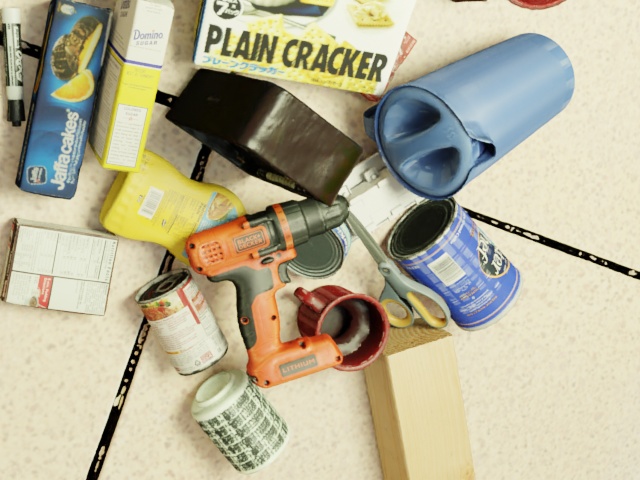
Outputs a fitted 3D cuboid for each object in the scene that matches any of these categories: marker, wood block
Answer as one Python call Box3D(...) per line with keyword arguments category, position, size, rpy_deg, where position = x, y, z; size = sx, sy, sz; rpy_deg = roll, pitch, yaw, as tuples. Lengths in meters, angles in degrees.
Box3D(category="marker", position=(-0.316, -0.178, 1.100), size=(0.020, 0.020, 0.121), rpy_deg=(-4, 101, -21))
Box3D(category="wood block", position=(0.120, 0.212, 1.311), size=(0.090, 0.090, 0.206), rpy_deg=(-16, 106, -19))

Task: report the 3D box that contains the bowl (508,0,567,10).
Box3D(category="bowl", position=(0.278, -0.360, 1.287), size=(0.161, 0.055, 0.162), rpy_deg=(-4, 101, -21))

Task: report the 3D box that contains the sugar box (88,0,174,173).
Box3D(category="sugar box", position=(-0.194, -0.167, 1.091), size=(0.048, 0.093, 0.176), rpy_deg=(9, 110, -26))

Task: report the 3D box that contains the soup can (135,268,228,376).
Box3D(category="soup can", position=(-0.153, 0.092, 1.190), size=(0.068, 0.069, 0.102), rpy_deg=(-31, 110, -14))

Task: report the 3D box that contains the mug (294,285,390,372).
Box3D(category="mug", position=(0.014, 0.093, 1.250), size=(0.117, 0.082, 0.093), rpy_deg=(37, 85, -24))

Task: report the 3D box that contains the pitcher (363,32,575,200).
Box3D(category="pitcher", position=(0.176, -0.154, 1.223), size=(0.242, 0.145, 0.149), rpy_deg=(-32, 79, -38))

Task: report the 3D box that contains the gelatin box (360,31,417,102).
Box3D(category="gelatin box", position=(0.059, -0.217, 1.238), size=(0.073, 0.030, 0.089), rpy_deg=(35, 86, -23))

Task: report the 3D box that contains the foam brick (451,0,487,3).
Box3D(category="foam brick", position=(0.163, -0.310, 1.237), size=(0.053, 0.078, 0.051), rpy_deg=(20, 93, -24))

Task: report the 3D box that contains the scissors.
Box3D(category="scissors", position=(0.070, 0.043, 1.253), size=(0.201, 0.096, 0.016), rpy_deg=(41, 48, -19))

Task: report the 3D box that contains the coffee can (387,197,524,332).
Box3D(category="coffee can", position=(0.163, 0.028, 1.283), size=(0.103, 0.103, 0.140), rpy_deg=(-49, 115, -7))

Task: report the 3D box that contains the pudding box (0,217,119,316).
Box3D(category="pudding box", position=(-0.279, 0.030, 1.144), size=(0.113, 0.039, 0.090), rpy_deg=(9, 96, -25))

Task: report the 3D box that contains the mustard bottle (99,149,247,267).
Box3D(category="mustard bottle", position=(-0.139, -0.021, 1.179), size=(0.191, 0.058, 0.096), rpy_deg=(26, 92, -24))

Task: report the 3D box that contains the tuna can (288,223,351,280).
Box3D(category="tuna can", position=(-0.008, 0.002, 1.224), size=(0.086, 0.086, 0.033), rpy_deg=(57, 34, -21))

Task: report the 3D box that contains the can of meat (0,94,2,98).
Box3D(category="can of meat", position=(-0.361, -0.123, 1.048), size=(0.057, 0.102, 0.084), rpy_deg=(30, 90, -23))

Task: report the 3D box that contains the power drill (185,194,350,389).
Box3D(category="power drill", position=(-0.036, 0.054, 1.160), size=(0.184, 0.057, 0.187), rpy_deg=(-18, 98, -8))
